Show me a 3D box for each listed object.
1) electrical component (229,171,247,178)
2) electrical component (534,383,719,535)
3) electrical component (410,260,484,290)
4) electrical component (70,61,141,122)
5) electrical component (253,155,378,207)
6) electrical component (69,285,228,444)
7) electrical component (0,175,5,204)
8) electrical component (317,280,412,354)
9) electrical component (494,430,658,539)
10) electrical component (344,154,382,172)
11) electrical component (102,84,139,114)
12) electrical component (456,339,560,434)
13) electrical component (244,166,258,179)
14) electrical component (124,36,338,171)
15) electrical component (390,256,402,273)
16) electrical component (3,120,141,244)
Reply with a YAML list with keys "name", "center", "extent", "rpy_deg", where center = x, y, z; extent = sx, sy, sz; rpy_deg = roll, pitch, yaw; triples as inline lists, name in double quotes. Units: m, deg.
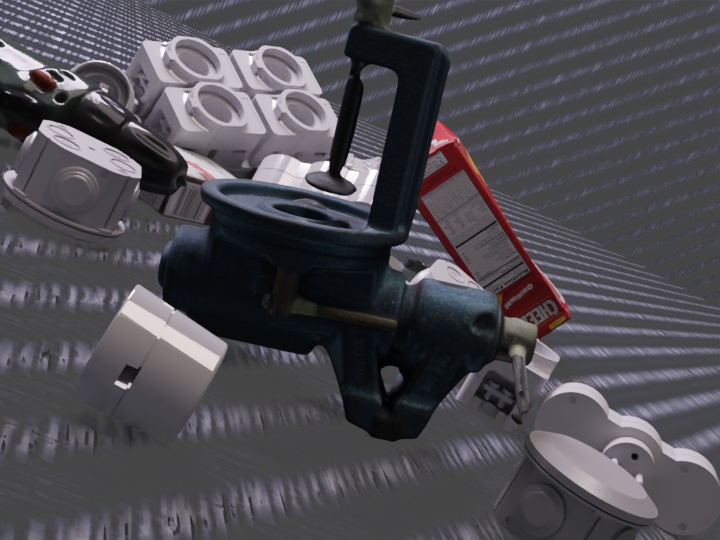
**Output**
- name: "electrical component"
  center: [-0.105, -0.099, 1.093]
  extent: [0.065, 0.044, 0.044]
  rpy_deg: [28, 10, 20]
- name: "electrical component"
  center: [0.183, 0.132, 0.739]
  extent: [0.138, 0.052, 0.074]
  rpy_deg: [32, 11, 10]
- name: "electrical component"
  center: [0.068, 0.035, 0.850]
  extent: [0.080, 0.051, 0.080]
  rpy_deg: [34, 25, -18]
- name: "electrical component"
  center: [-0.214, -0.134, 0.869]
  extent: [0.078, 0.058, 0.057]
  rpy_deg: [28, -20, -12]
- name: "electrical component"
  center: [-0.034, -0.048, 0.906]
  extent: [0.138, 0.073, 0.052]
  rpy_deg: [11, -36, 19]
- name: "electrical component"
  center: [-0.089, 0.042, 0.459]
  extent: [0.047, 0.055, 0.055]
  rpy_deg: [31, 11, -8]
- name: "electrical component"
  center: [-0.219, -0.048, 0.557]
  extent: [0.055, 0.045, 0.045]
  rpy_deg: [33, 11, 16]
- name: "electrical component"
  center: [-0.010, 0.020, 0.734]
  extent: [0.096, 0.061, 0.061]
  rpy_deg: [33, 12, 20]
- name: "electrical component"
  center: [0.119, 0.129, 0.596]
  extent: [0.080, 0.051, 0.080]
  rpy_deg: [28, 11, -6]
- name: "electrical component"
  center: [0.000, -0.058, 1.019]
  extent: [0.048, 0.099, 0.099]
  rpy_deg: [15, 12, -3]
- name: "electrical component"
  center: [-0.225, -0.136, 0.934]
  extent: [0.055, 0.047, 0.055]
  rpy_deg: [28, 11, -6]
- name: "electrical component"
  center: [0.112, 0.077, 0.801]
  extent: [0.050, 0.055, 0.089]
  rpy_deg: [31, 11, 10]
- name: "electrical component"
  center: [-0.077, -0.067, 1.005]
  extent: [0.077, 0.044, 0.079]
  rpy_deg: [24, 12, -26]
- name: "electrical component"
  center: [-0.113, -0.152, 0.997]
  extent: [0.186, 0.060, 0.105]
  rpy_deg: [-4, 58, -43]
- name: "electrical component"
  center: [0.000, 0.000, 0.906]
  extent: [0.078, 0.040, 0.040]
  rpy_deg: [19, 15, -39]
- name: "electrical component"
  center: [-0.178, -0.054, 0.671]
  extent: [0.080, 0.051, 0.080]
  rpy_deg: [28, 11, -6]
